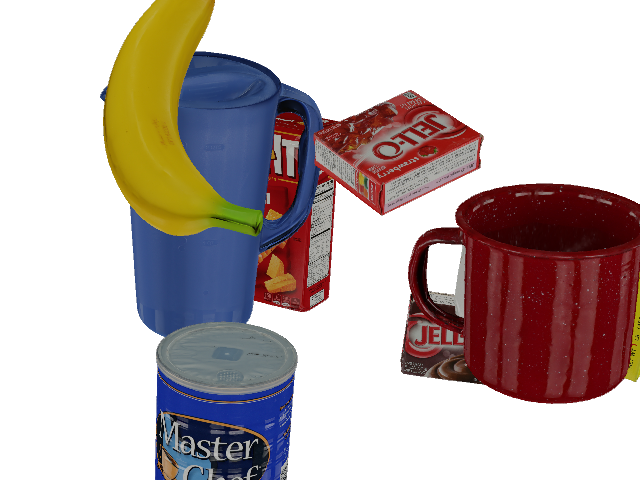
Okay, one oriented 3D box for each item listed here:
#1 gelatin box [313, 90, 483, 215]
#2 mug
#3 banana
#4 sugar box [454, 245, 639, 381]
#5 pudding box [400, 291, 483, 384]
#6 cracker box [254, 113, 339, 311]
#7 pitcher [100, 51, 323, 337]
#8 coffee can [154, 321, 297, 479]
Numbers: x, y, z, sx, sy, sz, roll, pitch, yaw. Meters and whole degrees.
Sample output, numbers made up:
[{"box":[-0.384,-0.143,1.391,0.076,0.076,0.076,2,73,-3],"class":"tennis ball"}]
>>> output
[{"box":[0.051,-0.061,0.709,0.089,0.030,0.073,-26,46,-26],"class":"gelatin box"},{"box":[0.100,0.024,0.522,0.117,0.081,0.093,6,24,17],"class":"mug"},{"box":[-0.078,-0.068,0.550,0.069,0.198,0.037,-4,-40,-11],"class":"banana"},{"box":[0.207,0.050,0.943,0.176,0.093,0.048,18,34,24],"class":"sugar box"},{"box":[0.148,0.106,1.164,0.113,0.090,0.039,6,24,3],"class":"pudding box"},{"box":[-0.070,-0.039,1.215,0.164,0.214,0.072,13,22,26],"class":"cracker box"},{"box":[-0.097,-0.035,0.942,0.149,0.243,0.144,26,36,32],"class":"pitcher"},{"box":[-0.073,0.145,0.799,0.103,0.140,0.103,4,21,-2],"class":"coffee can"}]
